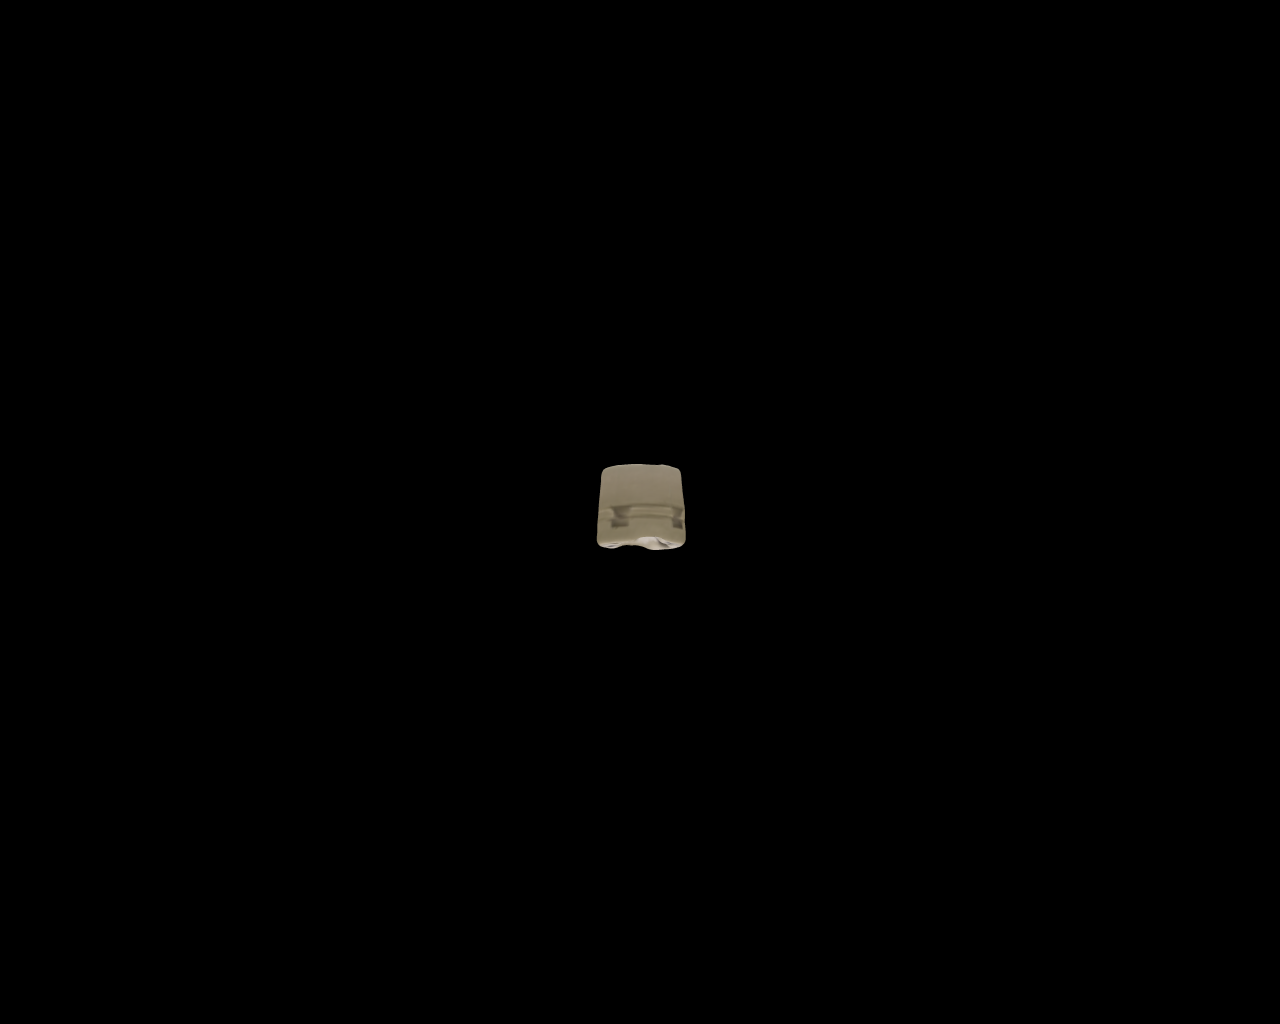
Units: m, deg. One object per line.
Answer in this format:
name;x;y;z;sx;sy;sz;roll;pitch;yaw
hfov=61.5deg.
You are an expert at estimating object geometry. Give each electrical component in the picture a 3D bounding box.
electrical component;0.001;-0.003;0.650;0.055;0.047;0.055;0;-9;0
